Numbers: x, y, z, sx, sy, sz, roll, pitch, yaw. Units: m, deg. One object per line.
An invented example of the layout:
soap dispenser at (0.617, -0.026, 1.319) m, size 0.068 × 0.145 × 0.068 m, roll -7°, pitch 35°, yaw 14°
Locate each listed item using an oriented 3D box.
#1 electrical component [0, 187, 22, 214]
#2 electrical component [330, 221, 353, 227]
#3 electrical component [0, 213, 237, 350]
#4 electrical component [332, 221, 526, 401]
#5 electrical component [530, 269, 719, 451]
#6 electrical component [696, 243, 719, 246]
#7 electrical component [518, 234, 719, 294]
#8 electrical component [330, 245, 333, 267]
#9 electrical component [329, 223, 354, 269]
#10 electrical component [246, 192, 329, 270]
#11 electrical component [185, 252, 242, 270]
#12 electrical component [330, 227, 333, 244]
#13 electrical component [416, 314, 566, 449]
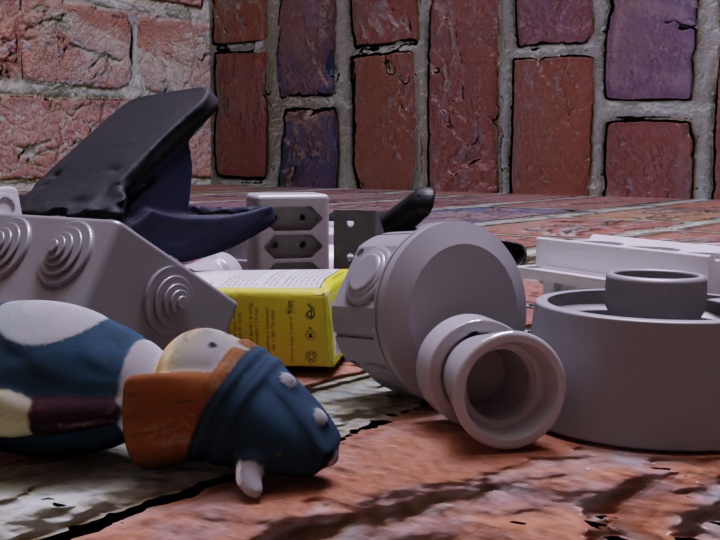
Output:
electrical component at (-0.198, 0.007, 0.494) m, size 0.048 × 0.099 × 0.100 m, roll -11°, pitch -1°, yaw 33°
electrical component at (-0.013, -0.018, 0.946) m, size 0.055 × 0.047 × 0.055 m, roll 0°, pitch 6°, yaw 0°
electrical component at (-0.115, 0.015, 0.475) m, size 0.100 × 0.048 × 0.100 m, roll 5°, pitch -23°, yaw 36°
electrical component at (0.031, 0.019, 0.484) m, size 0.080 × 0.080 × 0.051 m, roll -4°, pitch 2°, yaw -34°
electrical component at (0.122, 0.031, 0.447) m, size 0.108 × 0.060 × 0.108 m, roll 1°, pitch 6°, yaw 0°
electrical component at (0.264, 0.004, 0.698) m, size 0.108 × 0.060 × 0.108 m, roll 1°, pitch 6°, yaw 0°
electrical component at (0.149, 0.017, 0.564) m, size 0.079 × 0.063 × 0.121 m, roll -4°, pitch 7°, yaw -31°
electrical component at (0.006, 0.002, 0.786) m, size 0.077 × 0.043 × 0.079 m, roll 1°, pitch 6°, yaw 4°
electrical component at (0.000, 0.000, 0.720) m, size 0.048 × 0.062 × 0.048 m, roll 0°, pitch 6°, yaw 0°
electrical component at (-0.052, -0.010, 0.711) m, size 0.047 × 0.083 × 0.076 m, roll -2°, pitch 6°, yaw -16°
electrical component at (-0.107, 0.011, 0.727) m, size 0.040 × 0.040 × 0.046 m, roll 5°, pitch 14°, yaw 38°
electrical component at (-0.011, -0.011, 0.889) m, size 0.077 × 0.047 × 0.066 m, roll -4°, pitch 7°, yaw -32°
electrical component at (0.049, 0.042, 0.423) m, size 0.045 × 0.045 × 0.055 m, roll -1°, pitch 6°, yaw -14°
